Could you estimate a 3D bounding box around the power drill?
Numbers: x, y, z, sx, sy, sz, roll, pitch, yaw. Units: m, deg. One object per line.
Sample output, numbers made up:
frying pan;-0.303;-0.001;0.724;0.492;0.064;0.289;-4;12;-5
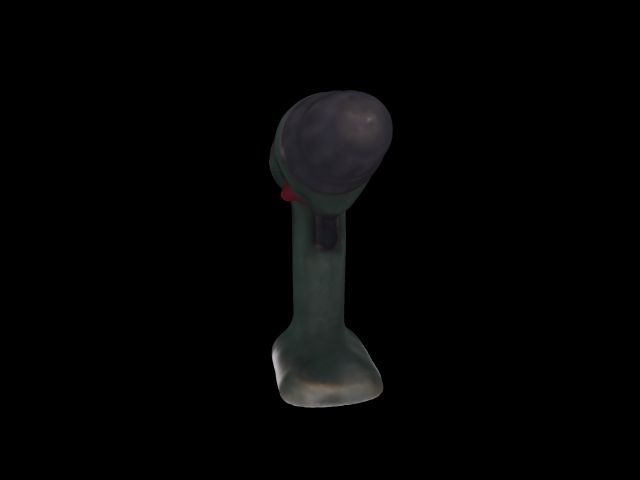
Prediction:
power drill;0.004;0.001;0.400;0.076;0.208;0.229;-3;16;-11
